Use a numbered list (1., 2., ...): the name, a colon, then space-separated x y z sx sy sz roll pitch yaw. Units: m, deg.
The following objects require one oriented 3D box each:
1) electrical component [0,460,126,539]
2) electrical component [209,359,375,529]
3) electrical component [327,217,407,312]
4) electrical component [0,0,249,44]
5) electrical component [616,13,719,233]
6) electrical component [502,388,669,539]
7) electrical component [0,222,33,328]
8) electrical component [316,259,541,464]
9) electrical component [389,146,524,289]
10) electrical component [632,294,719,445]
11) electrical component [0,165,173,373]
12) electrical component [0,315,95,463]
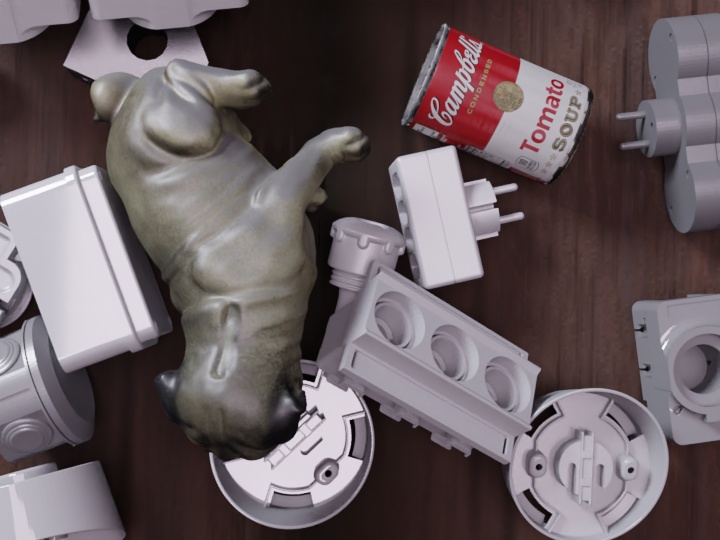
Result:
1. electrical component: -0.192 0.149 0.633 0.099 0.099 0.064 -15 84 -5
2. electrical component: -0.041 0.103 0.660 0.099 0.064 0.099 0 89 -5
3. electrical component: 0.000 0.000 0.677 0.048 0.048 0.062 14 97 -4
4. electrical component: -0.163 -0.191 0.630 0.186 0.105 0.060 -6 134 -5
5. electrical component: 0.201 -0.092 0.690 0.074 0.052 0.138 -7 89 -5
6. electrical component: 0.138 0.121 0.674 0.099 0.064 0.099 0 89 -5
7. electrical component: -0.231 0.008 0.650 0.058 0.057 0.078 31 86 -3
8. electrical component: 0.040 0.060 0.650 0.121 0.063 0.078 31 51 -19
9. electrical component: 0.066 -0.036 0.681 0.076 0.047 0.083 -13 90 -5
10. electrical component: 0.212 0.062 0.686 0.050 0.056 0.089 -7 89 -5
11. electrical component: -0.161 -0.001 0.646 0.057 0.078 0.113 -20 90 -2
12. electrical component: -0.195 0.071 0.641 0.051 0.080 0.080 -22 91 1
